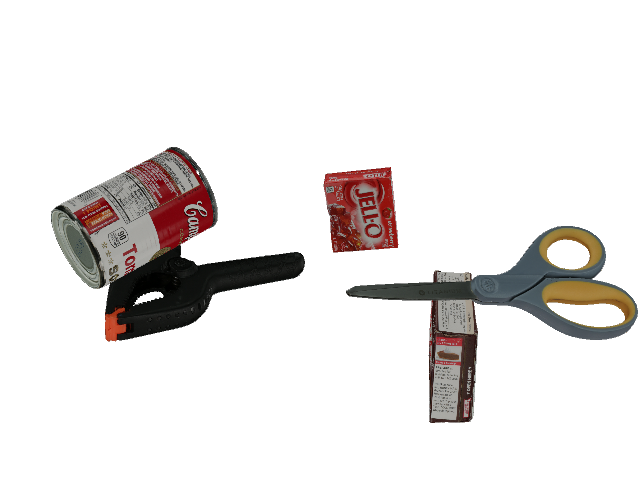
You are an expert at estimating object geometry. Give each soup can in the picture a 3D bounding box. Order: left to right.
[{"bbox_3d":[-0.136,-0.017,0.779,0.102,0.068,0.069,-31,15,-27],"label":"soup can"}]

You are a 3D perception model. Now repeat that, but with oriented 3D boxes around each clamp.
[{"bbox_3d":[-0.138,0.030,1.008,0.165,0.036,0.209,25,36,28],"label":"clamp"}]

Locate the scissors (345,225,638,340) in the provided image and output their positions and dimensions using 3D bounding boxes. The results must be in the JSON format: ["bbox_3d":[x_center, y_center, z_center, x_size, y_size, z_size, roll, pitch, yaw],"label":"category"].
[{"bbox_3d":[0.119,0.019,0.729,0.201,0.096,0.016,12,-37,-6],"label":"scissors"}]

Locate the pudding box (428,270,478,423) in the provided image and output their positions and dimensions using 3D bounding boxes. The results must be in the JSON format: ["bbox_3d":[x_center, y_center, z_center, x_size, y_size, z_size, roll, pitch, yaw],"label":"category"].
[{"bbox_3d":[0.113,0.090,0.920,0.039,0.090,0.113,1,25,3],"label":"pudding box"}]

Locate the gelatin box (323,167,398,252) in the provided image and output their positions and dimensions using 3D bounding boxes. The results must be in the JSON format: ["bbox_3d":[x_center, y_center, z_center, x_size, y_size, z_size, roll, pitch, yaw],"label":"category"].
[{"bbox_3d":[0.045,-0.033,1.162,0.073,0.089,0.030,-4,29,6],"label":"gelatin box"}]
